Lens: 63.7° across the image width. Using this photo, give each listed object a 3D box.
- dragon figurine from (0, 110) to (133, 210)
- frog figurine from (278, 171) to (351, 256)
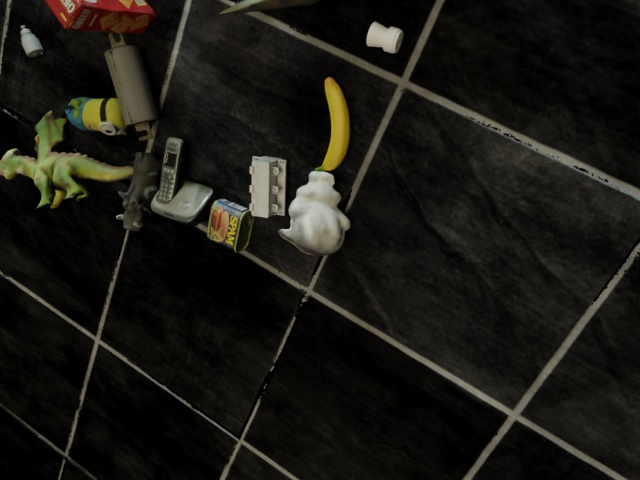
[{"bbox_3d":[-0.648,-0.211,1.291,0.408,0.123,0.243,-17,89,17],"label":"dragon figurine"},{"bbox_3d":[0.003,-0.053,1.046,0.137,0.125,0.158,21,106,-20],"label":"frog figurine"}]
